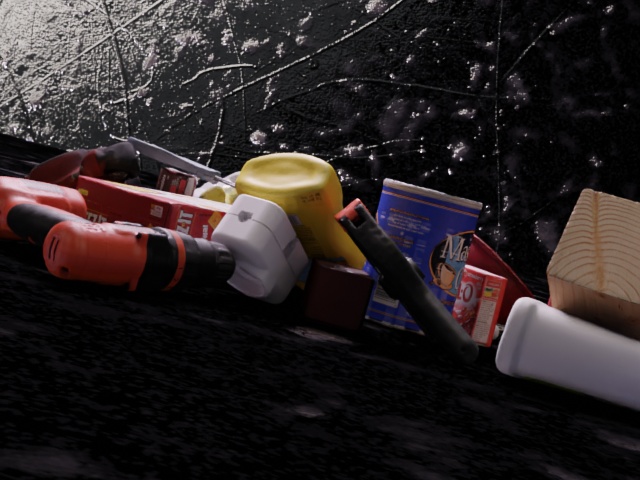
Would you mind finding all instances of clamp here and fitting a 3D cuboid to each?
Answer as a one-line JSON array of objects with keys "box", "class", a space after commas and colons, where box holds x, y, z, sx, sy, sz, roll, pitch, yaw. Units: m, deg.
[{"box": [0.078, 0.040, 0.938, 0.171, 0.039, 0.120, 49, -7, -17], "class": "clamp"}]

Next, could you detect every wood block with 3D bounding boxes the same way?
[{"box": [0.269, 0.053, 0.966, 0.090, 0.090, 0.206, 19, -21, 25], "class": "wood block"}]

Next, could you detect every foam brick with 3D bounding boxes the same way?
[{"box": [0.015, 0.049, 0.970, 0.053, 0.051, 0.078, 14, 3, -7], "class": "foam brick"}]

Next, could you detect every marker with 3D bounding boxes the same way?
[{"box": [0.219, 0.106, 1.184, 0.120, 0.020, 0.020, 11, 5, -42], "class": "marker"}]

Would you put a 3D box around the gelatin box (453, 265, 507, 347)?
[{"box": [0.155, 0.065, 1.117, 0.030, 0.073, 0.089, 12, 4, -21], "class": "gelatin box"}]

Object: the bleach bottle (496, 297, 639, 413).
[{"box": [0.276, 0.118, 0.868, 0.251, 0.068, 0.102, 18, -2, 24], "class": "bleach bottle"}]

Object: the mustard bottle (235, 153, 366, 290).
[{"box": [-0.007, 0.001, 1.034, 0.096, 0.058, 0.191, 3, -40, 26], "class": "mustard bottle"}]

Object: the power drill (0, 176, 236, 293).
[{"box": [-0.187, -0.003, 0.911, 0.188, 0.057, 0.184, 18, 5, 41], "class": "power drill"}]

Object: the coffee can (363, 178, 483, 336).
[{"box": [0.097, 0.018, 1.082, 0.103, 0.140, 0.103, 14, 4, -1], "class": "coffee can"}]

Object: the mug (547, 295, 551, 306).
[{"box": [0.288, 0.094, 1.141, 0.093, 0.081, 0.117, 13, 4, -28], "class": "mug"}]

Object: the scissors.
[{"box": [-0.138, -0.078, 1.166, 0.096, 0.016, 0.202, 20, 3, -46], "class": "scissors"}]

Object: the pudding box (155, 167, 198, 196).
[{"box": [-0.175, -0.037, 1.241, 0.039, 0.090, 0.113, 17, 3, -1], "class": "pudding box"}]

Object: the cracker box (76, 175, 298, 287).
[{"box": [-0.126, -0.006, 1.107, 0.213, 0.072, 0.164, 10, 4, -45], "class": "cracker box"}]

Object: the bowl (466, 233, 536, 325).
[{"box": [0.183, 0.054, 1.226, 0.162, 0.055, 0.162, 47, -4, 4], "class": "bowl"}]
